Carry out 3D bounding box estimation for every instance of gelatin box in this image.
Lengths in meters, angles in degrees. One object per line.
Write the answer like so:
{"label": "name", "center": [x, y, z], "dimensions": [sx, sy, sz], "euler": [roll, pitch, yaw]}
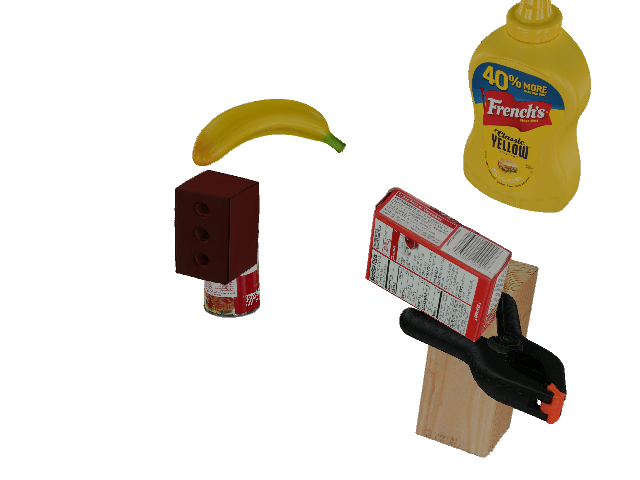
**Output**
{"label": "gelatin box", "center": [0.074, 0.015, 0.683], "dimensions": [0.089, 0.030, 0.073], "euler": [31, -31, 20]}

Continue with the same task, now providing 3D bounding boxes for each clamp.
{"label": "clamp", "center": [0.163, 0.096, 0.933], "dimensions": [0.120, 0.039, 0.172], "euler": [-19, 39, -29]}

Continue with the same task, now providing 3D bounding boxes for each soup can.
{"label": "soup can", "center": [-0.107, 0.031, 1.268], "dimensions": [0.068, 0.102, 0.068], "euler": [0, 21, 0]}

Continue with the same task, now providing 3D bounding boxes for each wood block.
{"label": "wood block", "center": [0.177, 0.126, 1.211], "dimensions": [0.090, 0.206, 0.090], "euler": [16, 23, 24]}

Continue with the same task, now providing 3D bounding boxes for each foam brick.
{"label": "foam brick", "center": [-0.086, -0.012, 0.888], "dimensions": [0.053, 0.078, 0.051], "euler": [12, 23, 25]}

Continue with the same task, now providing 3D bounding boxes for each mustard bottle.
{"label": "mustard bottle", "center": [0.164, -0.114, 0.844], "dimensions": [0.096, 0.192, 0.058], "euler": [25, 51, 28]}

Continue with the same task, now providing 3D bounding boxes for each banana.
{"label": "banana", "center": [-0.060, -0.116, 1.107], "dimensions": [0.197, 0.037, 0.070], "euler": [-11, 51, -39]}
